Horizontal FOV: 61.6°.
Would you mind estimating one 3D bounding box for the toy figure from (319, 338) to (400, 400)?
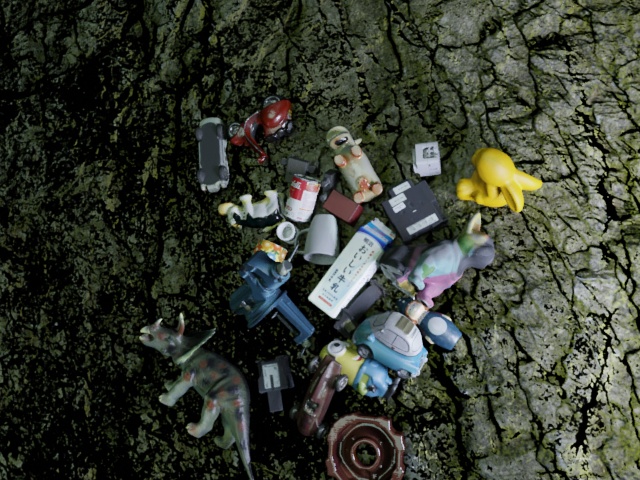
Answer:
[{"bbox_3d":[0.080,0.281,1.155,0.180,0.082,0.089,30,91,17],"label":"toy figure"}]

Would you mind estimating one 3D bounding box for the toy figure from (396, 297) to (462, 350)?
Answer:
[{"bbox_3d":[0.229,0.170,1.148,0.155,0.057,0.064,36,52,22],"label":"toy figure"}]

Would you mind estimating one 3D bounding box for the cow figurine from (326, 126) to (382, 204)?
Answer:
[{"bbox_3d":[0.079,-0.178,1.245,0.085,0.127,0.195,-30,86,9],"label":"cow figurine"}]

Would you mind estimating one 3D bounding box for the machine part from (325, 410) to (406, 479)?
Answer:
[{"bbox_3d":[0.097,0.447,1.126,0.180,0.056,0.179,-3,78,15],"label":"machine part"}]

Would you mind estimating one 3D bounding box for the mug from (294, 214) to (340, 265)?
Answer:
[{"bbox_3d":[-0.003,-0.004,1.247,0.110,0.080,0.107,-1,66,22],"label":"mug"}]

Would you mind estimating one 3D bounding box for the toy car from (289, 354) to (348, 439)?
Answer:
[{"bbox_3d":[-0.006,0.336,1.146,0.089,0.053,0.202,33,118,27],"label":"toy car"}]

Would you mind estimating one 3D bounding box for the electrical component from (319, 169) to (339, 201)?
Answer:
[{"bbox_3d":[0.023,-0.131,1.269,0.021,0.094,0.063,13,120,17],"label":"electrical component"}]

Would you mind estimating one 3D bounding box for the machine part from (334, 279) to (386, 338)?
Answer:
[{"bbox_3d":[0.089,0.152,1.187,0.139,0.084,0.039,-49,49,-7],"label":"machine part"}]

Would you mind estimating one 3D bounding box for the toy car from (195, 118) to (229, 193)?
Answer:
[{"bbox_3d":[-0.277,-0.219,1.384,0.074,0.056,0.201,-7,78,9],"label":"toy car"}]

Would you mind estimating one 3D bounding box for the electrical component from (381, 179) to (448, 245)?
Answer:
[{"bbox_3d":[0.205,-0.069,1.199,0.115,0.058,0.134,-26,71,2],"label":"electrical component"}]

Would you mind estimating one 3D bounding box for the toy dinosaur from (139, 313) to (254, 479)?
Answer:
[{"bbox_3d":[-0.240,0.335,1.225,0.405,0.131,0.192,38,91,14],"label":"toy dinosaur"}]

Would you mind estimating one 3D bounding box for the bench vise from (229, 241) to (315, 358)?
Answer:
[{"bbox_3d":[-0.092,0.142,1.203,0.240,0.129,0.223,47,119,-3],"label":"bench vise"}]

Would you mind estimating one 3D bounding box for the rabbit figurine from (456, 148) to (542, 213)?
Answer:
[{"bbox_3d":[0.362,-0.125,1.110,0.162,0.173,0.122,41,88,25],"label":"rabbit figurine"}]

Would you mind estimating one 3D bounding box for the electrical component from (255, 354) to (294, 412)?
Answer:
[{"bbox_3d":[-0.099,0.323,1.215,0.075,0.047,0.119,-17,75,13],"label":"electrical component"}]

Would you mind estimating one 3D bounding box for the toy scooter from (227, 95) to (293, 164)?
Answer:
[{"bbox_3d":[-0.137,-0.268,1.342,0.184,0.075,0.135,-30,71,12],"label":"toy scooter"}]

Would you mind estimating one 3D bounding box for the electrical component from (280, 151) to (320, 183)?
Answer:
[{"bbox_3d":[-0.047,-0.173,1.313,0.102,0.045,0.078,12,110,21],"label":"electrical component"}]

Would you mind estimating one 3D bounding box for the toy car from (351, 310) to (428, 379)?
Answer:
[{"bbox_3d":[0.154,0.206,1.119,0.162,0.109,0.102,31,130,17],"label":"toy car"}]

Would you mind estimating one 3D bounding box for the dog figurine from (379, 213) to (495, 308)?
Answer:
[{"bbox_3d":[0.257,0.029,1.141,0.219,0.108,0.192,-40,38,-12],"label":"dog figurine"}]

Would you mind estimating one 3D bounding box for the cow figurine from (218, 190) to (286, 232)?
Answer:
[{"bbox_3d":[-0.166,-0.061,1.312,0.167,0.068,0.098,-11,81,15],"label":"cow figurine"}]
